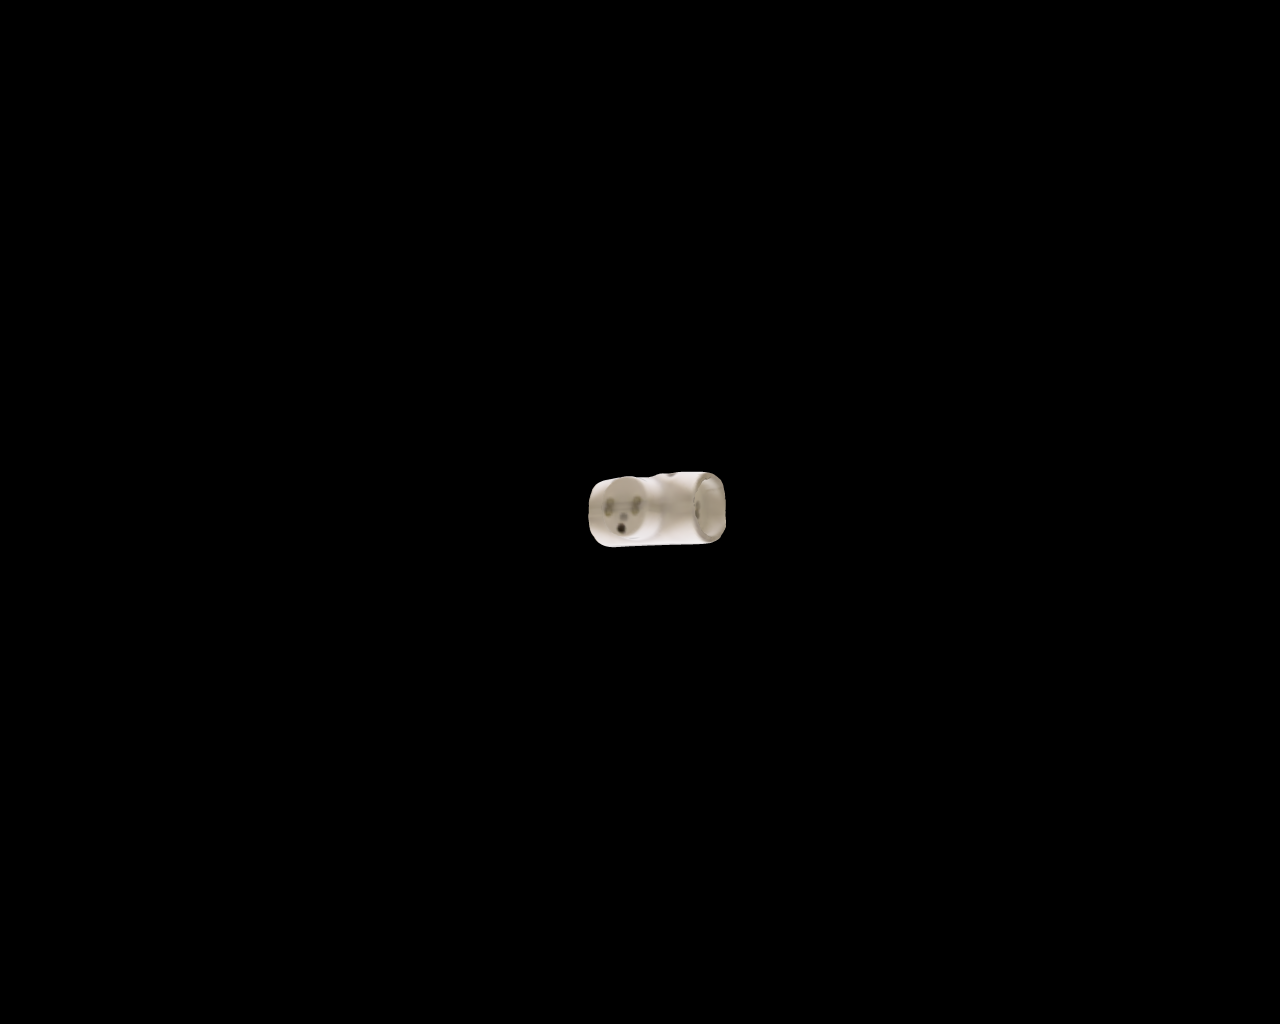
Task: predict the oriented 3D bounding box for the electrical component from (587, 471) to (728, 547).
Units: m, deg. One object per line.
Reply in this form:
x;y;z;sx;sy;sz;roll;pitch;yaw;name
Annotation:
0.001;-0.003;0.650;0.077;0.044;0.079;-3;-6;33;electrical component
